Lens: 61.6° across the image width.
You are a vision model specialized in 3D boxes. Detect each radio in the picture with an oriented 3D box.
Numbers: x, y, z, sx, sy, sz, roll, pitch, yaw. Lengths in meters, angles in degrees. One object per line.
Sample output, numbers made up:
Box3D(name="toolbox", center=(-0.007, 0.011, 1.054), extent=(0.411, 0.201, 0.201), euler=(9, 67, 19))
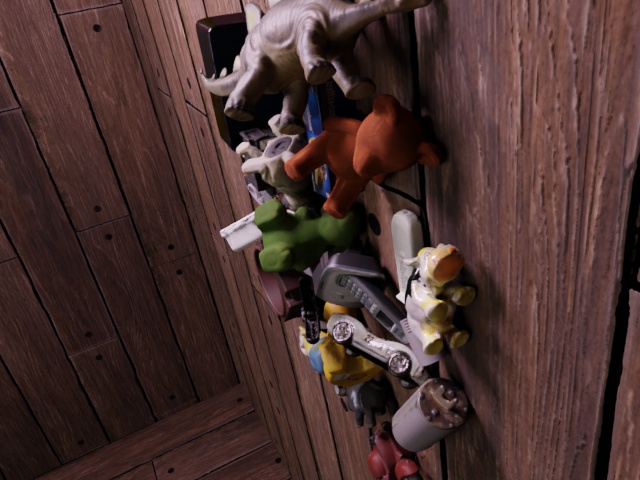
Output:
Box3D(name="radio", center=(-0.131, -0.286, 0.970), extent=(0.073, 0.131, 0.229), euler=(49, 153, 46))

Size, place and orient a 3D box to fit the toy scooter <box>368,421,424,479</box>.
Box3D(name="toy scooter", center=(0.139, 0.425, 1.070), extent=(0.135, 0.075, 0.184), euler=(67, 159, 10))

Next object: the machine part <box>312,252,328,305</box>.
Box3D(name="machine part", center=(0.005, 0.075, 1.044), extent=(0.138, 0.039, 0.084), euler=(-58, 34, 38))

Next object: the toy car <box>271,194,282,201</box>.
Box3D(name="toy car", center=(-0.065, -0.094, 1.120), extent=(0.202, 0.053, 0.089), euler=(49, 150, 48))

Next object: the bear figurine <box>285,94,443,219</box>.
Box3D(name="bear figurine", center=(0.053, -0.101, 0.682), extent=(0.120, 0.132, 0.196), euler=(44, 173, -19))

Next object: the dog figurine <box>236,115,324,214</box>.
Box3D(name="dog figurine", center=(-0.035, -0.099, 0.921), extent=(0.190, 0.121, 0.172), euler=(51, -172, -33))

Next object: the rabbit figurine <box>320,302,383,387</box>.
Box3D(name="rabbit figurine", center=(0.054, 0.187, 1.038), extent=(0.162, 0.122, 0.173), euler=(87, 170, -64))

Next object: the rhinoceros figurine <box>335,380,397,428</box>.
Box3D(name="rhinoceros figurine", center=(0.086, 0.320, 1.103), extent=(0.112, 0.073, 0.190), euler=(67, 161, 3))

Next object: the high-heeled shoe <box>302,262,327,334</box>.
Box3D(name="high-heeled shoe", center=(0.014, 0.092, 1.122), extent=(0.145, 0.086, 0.248), euler=(-32, 103, 34))

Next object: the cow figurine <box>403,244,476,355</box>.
Box3D(name="cow figurine", center=(0.145, 0.060, 0.687), extent=(0.098, 0.068, 0.167), euler=(-124, 23, -49))

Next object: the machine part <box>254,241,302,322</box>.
Box3D(name="machine part", center=(-0.091, 0.089, 1.329), extent=(0.201, 0.087, 0.201), euler=(62, 160, 16))

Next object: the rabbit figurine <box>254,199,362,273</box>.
Box3D(name="rabbit figurine", center=(-0.002, -0.003, 0.908), extent=(0.159, 0.170, 0.121), euler=(35, -137, -58))

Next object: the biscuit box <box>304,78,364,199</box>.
Box3D(name="biscuit box", center=(0.018, -0.160, 0.803), extent=(0.059, 0.063, 0.202), euler=(40, 146, 52))

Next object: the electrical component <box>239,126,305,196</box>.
Box3D(name="electrical component", center=(-0.081, -0.150, 1.005), extent=(0.058, 0.115, 0.134), euler=(-130, 28, -50))

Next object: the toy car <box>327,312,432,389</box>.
Box3D(name="toy car", center=(0.096, 0.181, 0.881), extent=(0.202, 0.056, 0.073), euler=(23, 161, 36))

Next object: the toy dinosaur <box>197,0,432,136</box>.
Box3D(name="toy dinosaur", center=(-0.049, -0.243, 0.704), extent=(0.472, 0.105, 0.198), euler=(-7, 70, 46))

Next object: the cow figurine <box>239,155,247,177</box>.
Box3D(name="cow figurine", center=(-0.163, -0.247, 1.177), extent=(0.127, 0.085, 0.195), euler=(138, 113, -76))

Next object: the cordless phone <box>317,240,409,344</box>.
Box3D(name="cordless phone", center=(0.084, 0.106, 0.891), extent=(0.184, 0.089, 0.146), euler=(48, 155, 18))

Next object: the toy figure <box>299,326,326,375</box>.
Box3D(name="toy figure", center=(0.013, 0.243, 1.186), extent=(0.180, 0.089, 0.082), euler=(-150, 60, -64))

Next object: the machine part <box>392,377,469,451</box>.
Box3D(name="machine part", center=(0.166, 0.274, 0.831), extent=(0.079, 0.079, 0.243), euler=(60, 158, 26))
